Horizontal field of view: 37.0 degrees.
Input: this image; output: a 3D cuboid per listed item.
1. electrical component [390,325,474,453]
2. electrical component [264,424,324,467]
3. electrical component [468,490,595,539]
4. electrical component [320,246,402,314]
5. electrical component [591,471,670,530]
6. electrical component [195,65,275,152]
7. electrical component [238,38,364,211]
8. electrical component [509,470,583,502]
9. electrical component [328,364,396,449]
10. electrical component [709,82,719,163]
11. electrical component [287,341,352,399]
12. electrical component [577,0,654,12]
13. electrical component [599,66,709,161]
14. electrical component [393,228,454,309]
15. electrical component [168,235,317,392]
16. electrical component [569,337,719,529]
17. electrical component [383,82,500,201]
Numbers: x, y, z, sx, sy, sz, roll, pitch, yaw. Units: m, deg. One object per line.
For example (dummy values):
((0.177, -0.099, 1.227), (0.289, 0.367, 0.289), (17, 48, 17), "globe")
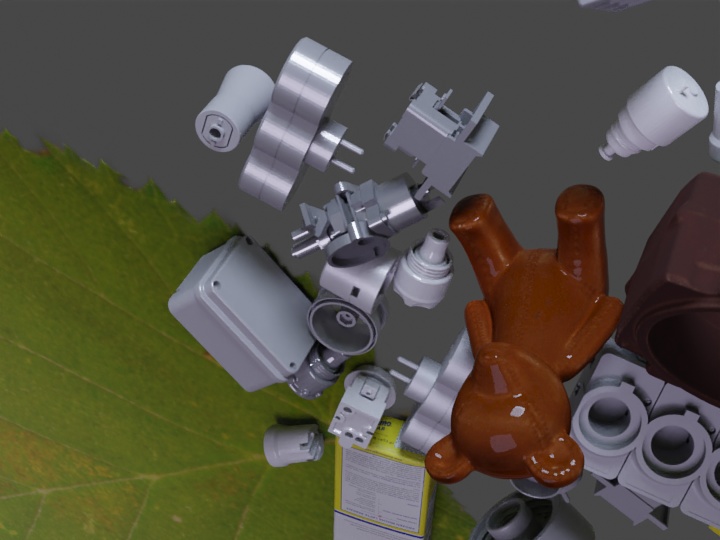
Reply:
((0.061, 0.096, 0.897), (0.074, 0.052, 0.138), (28, 134, 1), "electrical component")
((-0.062, 0.165, 1.021), (0.046, 0.040, 0.040), (-9, 123, 23), "electrical component")
((0.143, 0.235, 0.941), (0.108, 0.108, 0.060), (-28, 107, 38), "electrical component")
((0.000, 0.000, 0.844), (0.047, 0.055, 0.055), (26, 134, 7), "electrical component")
((0.234, 0.170, 0.888), (0.081, 0.042, 0.064), (37, 129, -9), "electrical component")
((-0.092, -0.115, 0.780), (0.044, 0.065, 0.044), (12, 130, 14), "electrical component")
((-0.033, -0.095, 0.780), (0.074, 0.052, 0.138), (28, 134, 0), "electrical component")
((0.159, 0.157, 0.886), (0.043, 0.077, 0.079), (-13, 121, 32), "electrical component")
((0.004, 0.116, 0.937), (0.048, 0.055, 0.066), (25, 134, 3), "electrical component")
((0.238, -0.093, 0.668), (0.040, 0.040, 0.046), (4, 123, 22), "electrical component")
((-0.033, 0.081, 0.934), (0.062, 0.048, 0.048), (-33, 109, 33), "electrical component")
((0.148, -0.192, 0.613), (0.047, 0.066, 0.076), (-12, 93, 32), "electrical component")
((0.185, -0.096, 0.688), (0.040, 0.040, 0.078), (40, 133, -11), "electrical component")
((0.052, -0.004, 0.824), (0.043, 0.043, 0.062), (23, 132, 5), "electrical component")
((-0.092, 0.036, 0.900), (0.057, 0.078, 0.113), (-24, 115, 41), "electrical component")
((0.234, 0.124, 0.812), (0.150, 0.061, 0.089), (24, 105, 4), "electrical component")
((0.055, -0.093, 0.750), (0.064, 0.042, 0.081), (35, 133, -1), "electrical component")
